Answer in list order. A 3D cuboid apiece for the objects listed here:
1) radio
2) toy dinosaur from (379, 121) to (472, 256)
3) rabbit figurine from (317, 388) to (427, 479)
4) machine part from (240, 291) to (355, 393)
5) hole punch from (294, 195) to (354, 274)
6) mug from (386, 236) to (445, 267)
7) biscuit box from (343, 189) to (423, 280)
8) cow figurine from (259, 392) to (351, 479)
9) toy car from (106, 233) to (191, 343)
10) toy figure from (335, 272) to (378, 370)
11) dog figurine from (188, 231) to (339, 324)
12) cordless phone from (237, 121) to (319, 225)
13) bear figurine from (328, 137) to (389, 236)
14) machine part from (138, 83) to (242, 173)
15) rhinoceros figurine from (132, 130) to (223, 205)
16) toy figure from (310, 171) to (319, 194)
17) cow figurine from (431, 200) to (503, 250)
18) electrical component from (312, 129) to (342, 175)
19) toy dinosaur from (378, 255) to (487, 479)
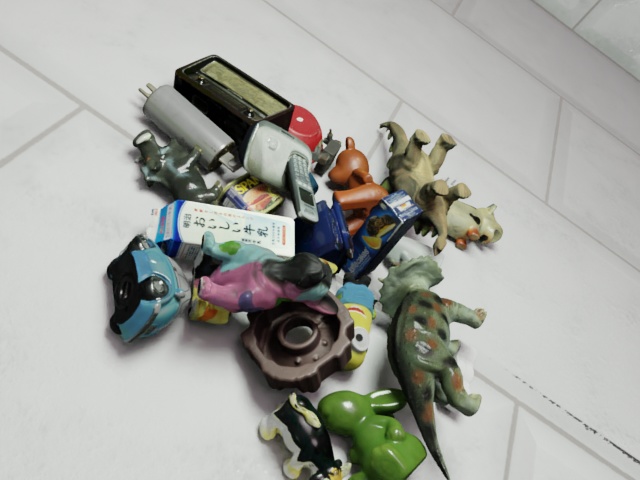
[{"bbox_3d":[-0.178,-0.276,1.080,0.230,0.073,0.131,35,45,16],"label":"radio"},{"bbox_3d":[0.197,-0.140,1.145,0.105,0.198,0.472,16,45,-21],"label":"toy dinosaur"},{"bbox_3d":[0.080,0.289,0.826,0.170,0.121,0.159,42,41,23],"label":"rabbit figurine"},{"bbox_3d":[-0.032,0.151,0.845,0.179,0.056,0.179,-5,48,6],"label":"machine part"},{"bbox_3d":[-0.002,-0.003,0.992,0.092,0.115,0.142,1,57,-21],"label":"hole punch"},{"bbox_3d":[0.184,0.040,1.083,0.107,0.080,0.109,31,18,5],"label":"mug"},{"bbox_3d":[0.104,-0.004,0.989,0.063,0.202,0.059,-26,70,-39],"label":"biscuit box"},{"bbox_3d":[-0.009,0.302,0.772,0.068,0.098,0.167,-22,70,-46],"label":"cow figurine"},{"bbox_3d":[-0.250,0.074,0.804,0.103,0.109,0.162,22,33,-45],"label":"toy car"},{"bbox_3d":[0.057,0.142,0.939,0.082,0.089,0.180,-6,39,15],"label":"toy figure"},{"bbox_3d":[-0.082,0.070,0.823,0.219,0.191,0.108,10,59,-16],"label":"dog figurine"},{"bbox_3d":[-0.071,-0.111,0.960,0.146,0.089,0.184,24,38,-41],"label":"cordless phone"},{"bbox_3d":[0.060,-0.115,1.109,0.132,0.120,0.196,-19,50,-13],"label":"bear figurine"},{"bbox_3d":[-0.248,-0.211,1.019,0.243,0.079,0.079,42,47,1],"label":"machine part"},{"bbox_3d":[-0.257,-0.116,0.954,0.112,0.073,0.190,-33,79,-31],"label":"rhinoceros figurine"},{"bbox_3d":[-0.069,-0.145,1.090,0.154,0.057,0.064,46,37,13],"label":"toy figure"},{"bbox_3d":[0.336,-0.048,1.245,0.195,0.085,0.127,25,54,-11],"label":"cow figurine"},{"bbox_3d":[0.012,-0.188,1.155,0.045,0.078,0.102,33,47,1],"label":"electrical component"},{"bbox_3d":[0.169,0.169,0.892,0.192,0.131,0.405,32,35,-8],"label":"toy dinosaur"}]
